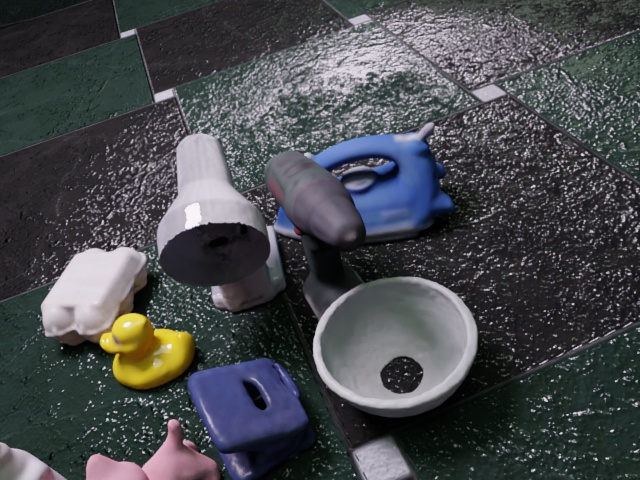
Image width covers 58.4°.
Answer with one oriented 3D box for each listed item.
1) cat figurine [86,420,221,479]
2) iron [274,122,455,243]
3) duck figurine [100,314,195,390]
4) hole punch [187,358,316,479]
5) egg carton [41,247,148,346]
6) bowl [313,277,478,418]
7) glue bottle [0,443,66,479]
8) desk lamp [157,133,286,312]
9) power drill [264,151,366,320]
[{"bbox_3d":[-0.165,0.224,0.525,0.067,0.118,0.128,20,52,34],"label":"cat figurine"},{"bbox_3d":[0.046,-0.080,0.783,0.258,0.142,0.118,-9,41,7],"label":"iron"},{"bbox_3d":[-0.206,0.122,0.676,0.104,0.086,0.077,-12,41,4],"label":"duck figurine"},{"bbox_3d":[-0.069,0.169,0.577,0.101,0.091,0.108,-28,42,-15],"label":"hole punch"},{"bbox_3d":[-0.300,0.073,0.772,0.107,0.069,0.150,-3,42,14],"label":"egg carton"},{"bbox_3d":[0.080,0.121,0.598,0.167,0.075,0.167,-8,41,8],"label":"bowl"},{"bbox_3d":[-0.263,0.220,0.516,0.078,0.173,0.037,3,44,20],"label":"glue bottle"},{"bbox_3d":[-0.118,-0.008,0.697,0.118,0.214,0.203,-16,41,-1],"label":"desk lamp"},{"bbox_3d":[0.006,0.002,0.652,0.076,0.209,0.229,-25,42,-11],"label":"power drill"}]
